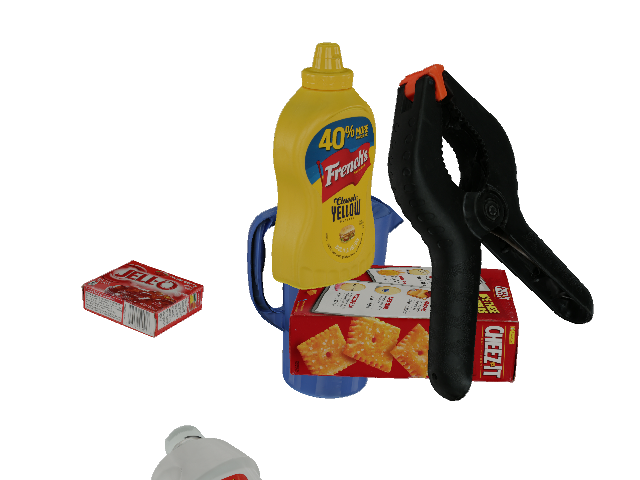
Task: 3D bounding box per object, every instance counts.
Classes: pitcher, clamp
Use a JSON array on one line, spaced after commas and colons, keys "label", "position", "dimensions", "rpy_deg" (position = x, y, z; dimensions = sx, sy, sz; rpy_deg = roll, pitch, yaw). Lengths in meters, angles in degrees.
[{"label": "pitcher", "position": [0.002, 0.065, 1.306], "dimensions": [0.149, 0.243, 0.144], "rpy_deg": [14, 21, 27]}, {"label": "clamp", "position": [0.075, -0.004, 0.564], "dimensions": [0.120, 0.171, 0.039], "rpy_deg": [-35, 9, -39]}]

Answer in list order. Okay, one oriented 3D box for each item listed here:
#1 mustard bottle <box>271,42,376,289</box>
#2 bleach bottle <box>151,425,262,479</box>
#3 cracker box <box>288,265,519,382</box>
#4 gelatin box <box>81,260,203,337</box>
[{"label": "mustard bottle", "position": [0.004, -0.062, 0.861], "dimensions": [0.096, 0.192, 0.058], "rpy_deg": [-15, 24, -41]}, {"label": "bleach bottle", "position": [-0.067, 0.214, 0.715], "dimensions": [0.102, 0.068, 0.251], "rpy_deg": [-15, 34, -16]}, {"label": "cracker box", "position": [0.083, 0.081, 1.070], "dimensions": [0.214, 0.072, 0.164], "rpy_deg": [2, 16, 5]}, {"label": "gelatin box", "position": [-0.167, 0.053, 1.003], "dimensions": [0.089, 0.030, 0.073], "rpy_deg": [18, 26, 26]}]
